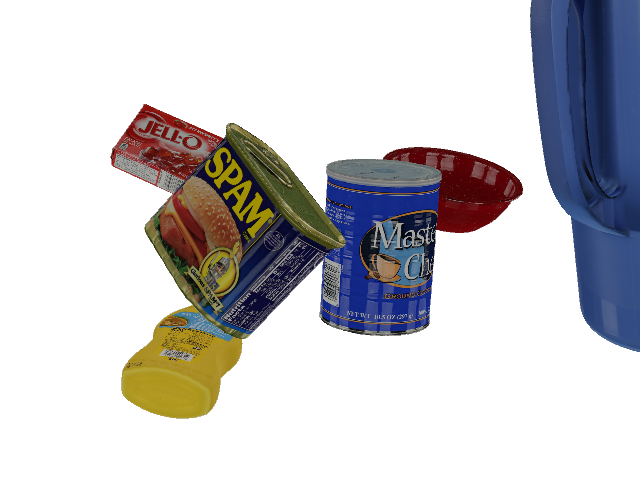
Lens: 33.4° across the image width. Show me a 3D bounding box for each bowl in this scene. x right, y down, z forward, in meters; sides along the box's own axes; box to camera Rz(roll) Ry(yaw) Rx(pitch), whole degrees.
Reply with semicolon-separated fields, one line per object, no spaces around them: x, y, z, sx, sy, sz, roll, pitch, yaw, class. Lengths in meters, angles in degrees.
0.145;-0.053;1.214;0.162;0.055;0.162;8;25;-4;bowl

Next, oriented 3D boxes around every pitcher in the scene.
0.182;-0.061;0.562;0.149;0.243;0.145;-6;22;5;pitcher

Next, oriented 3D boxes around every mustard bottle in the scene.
-0.136;0.116;1.140;0.096;0.058;0.191;9;24;9;mustard bottle

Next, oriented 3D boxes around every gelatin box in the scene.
-0.150;-0.088;1.047;0.089;0.073;0.030;25;-42;0;gelatin box

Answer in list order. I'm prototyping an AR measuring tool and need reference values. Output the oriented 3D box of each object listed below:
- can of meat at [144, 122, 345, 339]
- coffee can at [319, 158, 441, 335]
-0.048;-0.005;0.631;0.057;0.084;0.102;28;20;-50;can of meat
0.053;0.004;0.964;0.103;0.140;0.103;3;14;-1;coffee can
